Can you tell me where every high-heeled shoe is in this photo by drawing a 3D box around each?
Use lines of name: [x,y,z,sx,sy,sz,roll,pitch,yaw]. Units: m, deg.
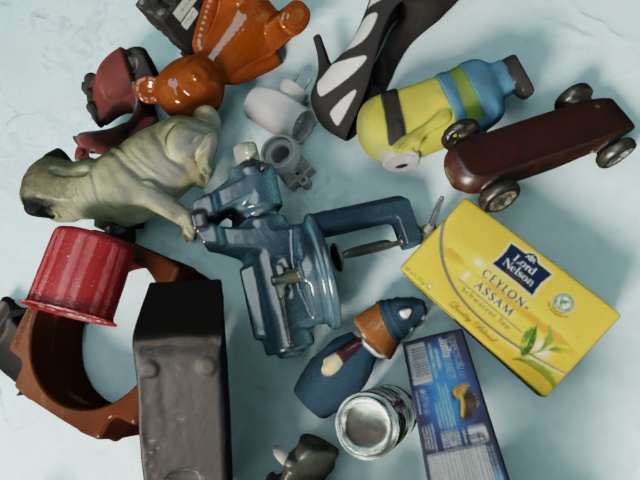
high-heeled shoe: [0.097,-0.218,0.607,0.249,0.086,0.145,-24,72,15]

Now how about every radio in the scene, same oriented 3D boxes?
radio: [-0.117,0.161,0.482,0.073,0.131,0.229,-3,105,-9]

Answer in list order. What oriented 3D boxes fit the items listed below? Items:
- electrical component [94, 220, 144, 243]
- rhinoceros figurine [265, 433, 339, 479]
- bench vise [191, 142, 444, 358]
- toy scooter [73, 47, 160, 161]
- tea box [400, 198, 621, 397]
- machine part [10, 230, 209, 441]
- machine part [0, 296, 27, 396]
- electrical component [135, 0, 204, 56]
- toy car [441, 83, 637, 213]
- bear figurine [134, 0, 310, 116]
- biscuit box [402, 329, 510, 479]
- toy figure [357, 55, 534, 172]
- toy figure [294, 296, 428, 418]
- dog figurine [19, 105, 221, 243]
electrical component: [-0.254,-0.046,0.686,0.078,0.045,0.102,3,75,17]
rhinoceros figurine: [-0.031,0.276,0.498,0.112,0.073,0.190,29,96,54]
bench vise: [0.000,-0.005,0.551,0.241,0.128,0.223,-12,71,-8]
toy scooter: [-0.268,-0.165,0.706,0.135,0.075,0.184,-22,71,1]
tea box: [0.172,0.053,0.506,0.170,0.068,0.098,41,90,25]
machine part: [-0.230,0.105,0.612,0.201,0.087,0.201,19,82,22]
machine part: [-0.386,0.135,0.680,0.139,0.039,0.084,37,83,25]
electrical component: [-0.164,-0.307,0.687,0.058,0.134,0.115,34,85,23]
toy car: [0.213,-0.091,0.525,0.202,0.053,0.089,-20,63,-15]
bear figurine: [-0.123,-0.223,0.646,0.120,0.132,0.196,43,75,-13]
biscuit box: [0.115,0.166,0.440,0.059,0.062,0.203,-17,33,11]
toy figure: [0.127,-0.138,0.571,0.180,0.082,0.089,-27,65,12]
toy figure: [0.041,0.108,0.533,0.154,0.064,0.058,-45,86,-4]
dog figurine: [-0.219,-0.088,0.601,0.190,0.121,0.172,16,76,-14]
